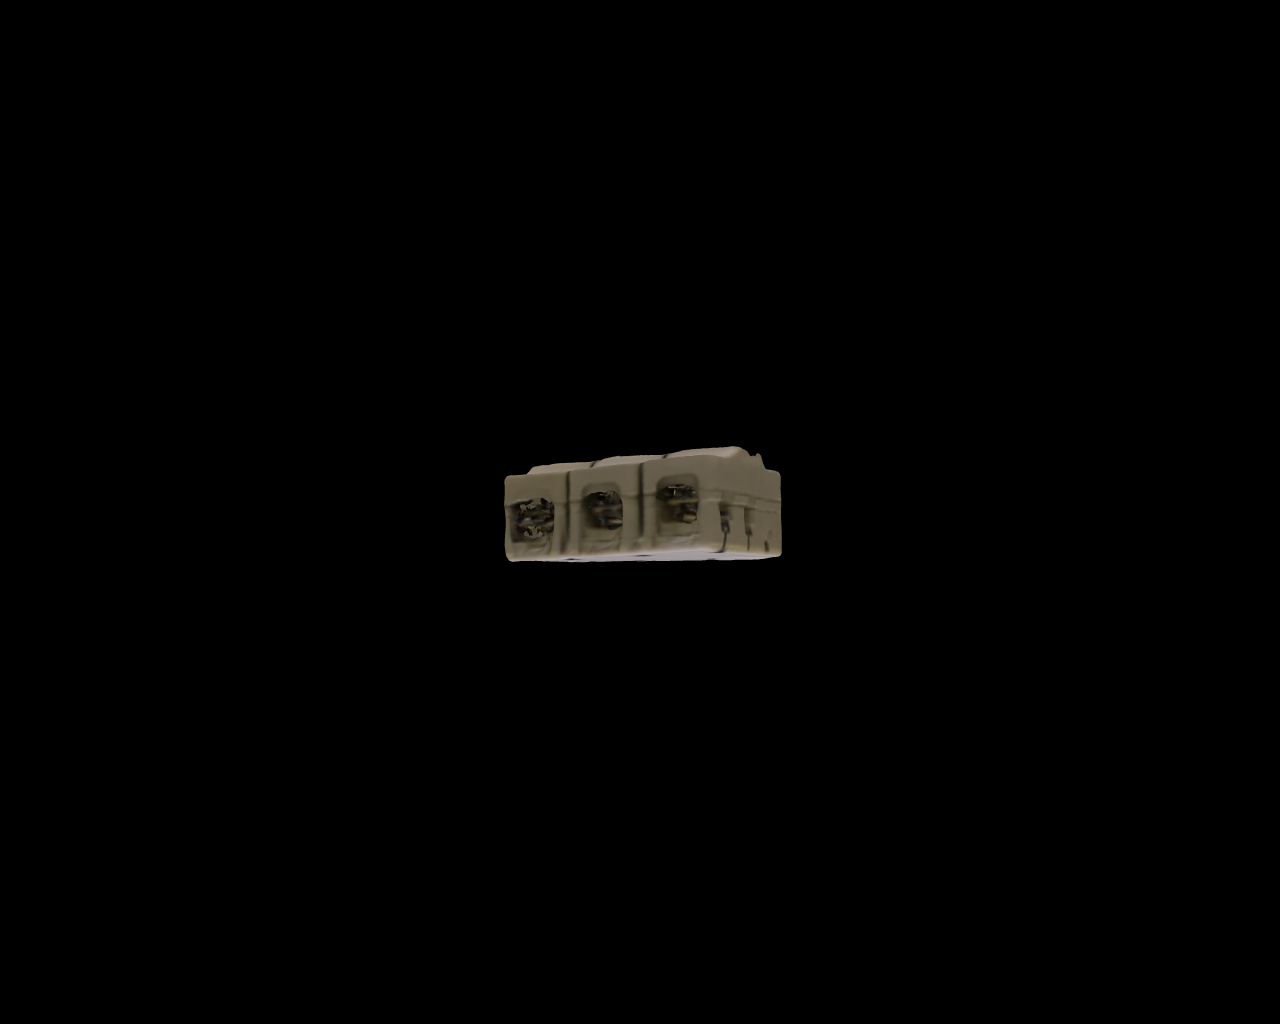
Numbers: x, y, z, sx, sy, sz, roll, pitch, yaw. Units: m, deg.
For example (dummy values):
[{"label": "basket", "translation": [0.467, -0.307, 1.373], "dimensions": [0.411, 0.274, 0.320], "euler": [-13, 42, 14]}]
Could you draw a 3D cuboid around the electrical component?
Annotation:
[{"label": "electrical component", "translation": [0.001, -0.003, 0.650], "dimensions": [0.150, 0.061, 0.089], "euler": [-3, -6, 33]}]
